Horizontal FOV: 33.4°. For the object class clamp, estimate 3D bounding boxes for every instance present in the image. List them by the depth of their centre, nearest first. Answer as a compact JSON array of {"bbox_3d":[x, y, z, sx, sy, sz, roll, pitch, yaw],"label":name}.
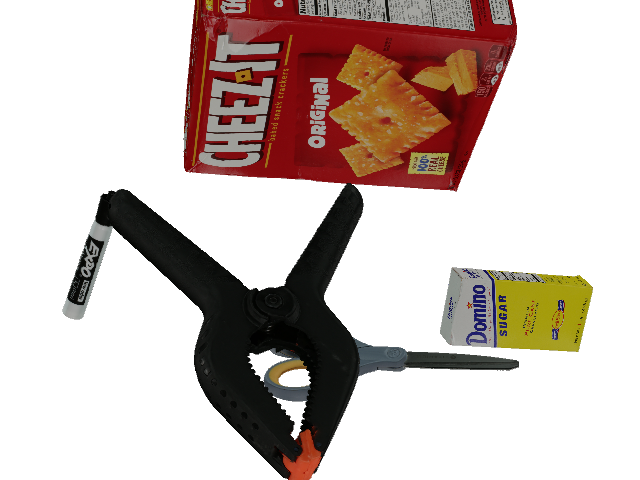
[{"bbox_3d":[-0.042,0.042,0.624,0.164,0.210,0.036,2,-41,-13],"label":"clamp"}]

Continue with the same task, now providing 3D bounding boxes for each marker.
[{"bbox_3d":[-0.194,0.012,0.909,0.020,0.121,0.020,20,21,-8],"label":"marker"}]

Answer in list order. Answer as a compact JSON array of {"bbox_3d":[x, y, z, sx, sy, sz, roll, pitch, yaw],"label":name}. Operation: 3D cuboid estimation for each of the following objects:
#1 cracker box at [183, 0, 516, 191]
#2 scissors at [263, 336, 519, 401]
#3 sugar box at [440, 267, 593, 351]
[{"bbox_3d":[0.014,-0.113,0.763,0.213,0.072,0.164,3,-36,-9],"label":"cracker box"},{"bbox_3d":[0.044,0.102,0.828,0.202,0.016,0.096,11,37,22],"label":"scissors"},{"bbox_3d":[0.245,0.088,1.337,0.176,0.093,0.048,3,19,-14],"label":"sugar box"}]
